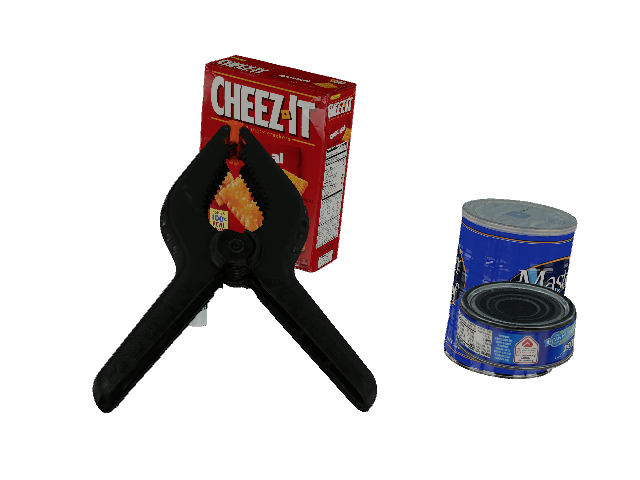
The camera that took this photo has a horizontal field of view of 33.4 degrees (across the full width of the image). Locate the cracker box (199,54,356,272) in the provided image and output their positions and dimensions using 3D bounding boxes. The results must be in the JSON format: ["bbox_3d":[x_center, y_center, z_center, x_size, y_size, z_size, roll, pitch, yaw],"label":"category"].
[{"bbox_3d":[-0.056,-0.087,1.212,0.164,0.214,0.072,17,26,25],"label":"cracker box"}]

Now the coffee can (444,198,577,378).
[{"bbox_3d":[0.172,0.042,0.976,0.103,0.140,0.103,5,16,-2],"label":"coffee can"}]

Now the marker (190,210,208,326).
[{"bbox_3d":[-0.111,0.018,0.965,0.020,0.121,0.020,2,13,-1],"label":"marker"}]

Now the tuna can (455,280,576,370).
[{"bbox_3d":[0.143,0.060,0.778,0.086,0.034,0.086,1,21,-1],"label":"tuna can"}]

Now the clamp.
[{"bbox_3d":[-0.043,0.017,0.667,0.164,0.210,0.036,7,-33,-4],"label":"clamp"}]
